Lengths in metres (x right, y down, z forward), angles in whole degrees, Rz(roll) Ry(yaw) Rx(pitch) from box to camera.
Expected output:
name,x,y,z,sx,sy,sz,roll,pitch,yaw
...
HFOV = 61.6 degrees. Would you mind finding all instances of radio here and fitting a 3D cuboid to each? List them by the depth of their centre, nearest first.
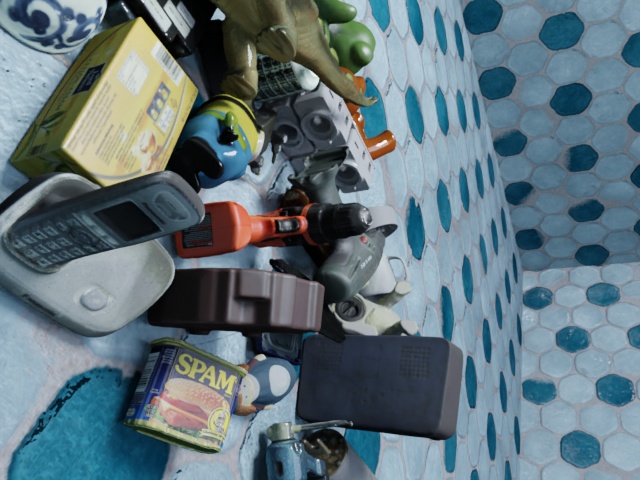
name,x,y,z,sx,sy,sz,roll,pitch,yaw
radio,0.082,0.206,0.768,0.073,0.230,0.131,39,53,-51

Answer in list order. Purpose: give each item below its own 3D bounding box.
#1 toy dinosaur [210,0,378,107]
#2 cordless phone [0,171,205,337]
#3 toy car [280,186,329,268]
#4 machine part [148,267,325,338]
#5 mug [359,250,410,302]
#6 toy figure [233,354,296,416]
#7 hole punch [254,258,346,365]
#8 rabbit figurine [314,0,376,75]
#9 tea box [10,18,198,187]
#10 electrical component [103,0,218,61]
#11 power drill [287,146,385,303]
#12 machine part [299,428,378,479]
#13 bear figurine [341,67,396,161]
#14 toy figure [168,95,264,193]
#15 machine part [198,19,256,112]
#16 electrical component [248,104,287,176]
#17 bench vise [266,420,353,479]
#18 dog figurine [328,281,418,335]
name,x,y,z,sx,sy,sz,roll,pitch,yaw
toy dinosaur,-0.062,-0.261,0.586,0.470,0.105,0.198,42,46,-43
cordless phone,-0.148,0.004,0.417,0.146,0.184,0.089,55,34,-43
toy car,-0.002,-0.003,0.852,0.201,0.053,0.089,56,34,-39
machine part,-0.085,0.067,0.545,0.179,0.180,0.056,25,64,-59
mug,0.108,0.059,0.998,0.080,0.110,0.107,23,49,-53
toy figure,-0.085,0.174,0.641,0.064,0.058,0.154,52,21,20
hole punch,-0.040,0.102,0.732,0.142,0.092,0.116,36,22,-52
rabbit figurine,-0.001,-0.335,0.864,0.170,0.121,0.159,35,10,-25
tea box,-0.187,-0.108,0.494,0.098,0.068,0.169,53,40,-44
electrical component,-0.175,-0.257,0.569,0.114,0.058,0.134,55,38,-40
power drill,0.032,-0.029,0.796,0.232,0.086,0.207,-54,135,-55
machine part,0.036,0.355,0.805,0.243,0.079,0.079,60,35,-36
bear figurine,0.049,-0.215,0.890,0.132,0.120,0.195,-37,145,-25
toy figure,-0.112,-0.110,0.593,0.180,0.082,0.089,-67,149,-68
machine part,-0.120,-0.209,0.687,0.084,0.039,0.138,-51,130,-47
electrical component,-0.077,-0.133,0.720,0.078,0.045,0.102,-63,177,32
bench vise,-0.049,0.317,0.603,0.240,0.129,0.223,39,51,-63
dog figurine,0.073,0.160,0.933,0.190,0.172,0.121,103,-2,-53
